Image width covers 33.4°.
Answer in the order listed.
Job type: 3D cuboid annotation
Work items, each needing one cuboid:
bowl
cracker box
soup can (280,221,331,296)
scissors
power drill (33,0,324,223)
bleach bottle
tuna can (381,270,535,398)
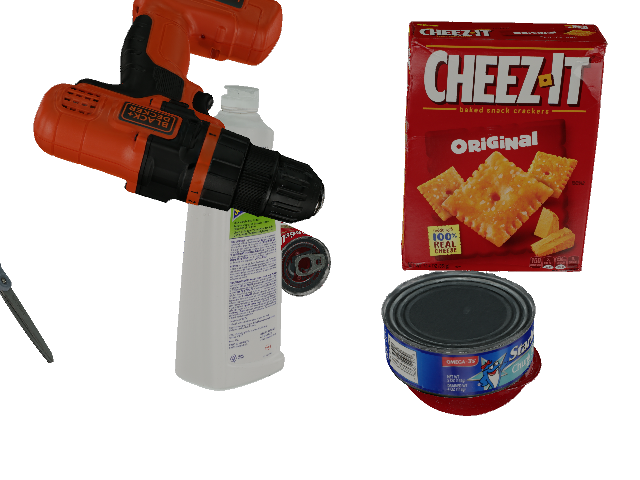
[{"bbox_3d":[0.146,0.136,1.118,0.162,0.055,0.162,5,25,-2],"label":"bowl"},{"bbox_3d":[0.155,-0.079,0.937,0.164,0.214,0.072,1,24,3],"label":"cracker box"},{"bbox_3d":[-0.042,0.017,1.204,0.068,0.068,0.102,0,14,-29],"label":"soup can"},{"bbox_3d":[-0.325,0.026,1.090,0.016,0.201,0.096,-26,26,24],"label":"scissors"},{"bbox_3d":[-0.076,-0.099,0.710,0.184,0.187,0.057,18,-46,-7],"label":"power drill"},{"bbox_3d":[-0.070,-0.005,0.908,0.068,0.251,0.102,14,16,33],"label":"bleach bottle"},{"bbox_3d":[0.078,0.052,0.606,0.086,0.034,0.086,-4,28,2],"label":"tuna can"}]
